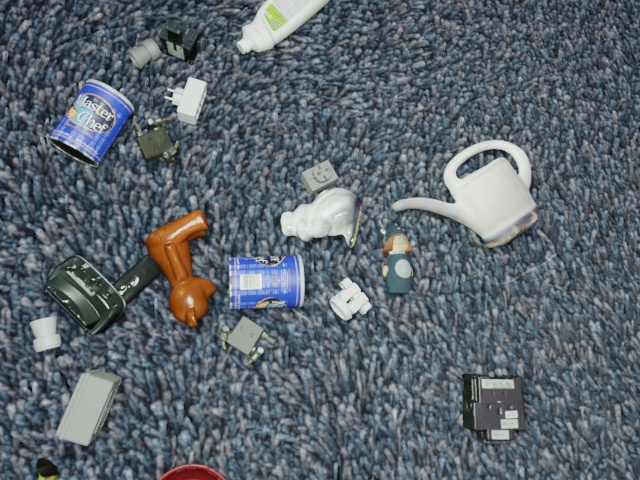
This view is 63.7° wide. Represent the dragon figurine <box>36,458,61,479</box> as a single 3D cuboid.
[{"bbox_3d":[-0.498,0.520,0.844,0.411,0.122,0.243,38,90,2],"label":"dragon figurine"}]

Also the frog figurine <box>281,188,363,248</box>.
[{"bbox_3d":[0.003,-0.053,1.053,0.159,0.120,0.141,13,43,2],"label":"frog figurine"}]

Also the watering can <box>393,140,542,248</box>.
[{"bbox_3d":[0.340,-0.080,1.121,0.350,0.103,0.225,-31,85,-17],"label":"watering can"}]
